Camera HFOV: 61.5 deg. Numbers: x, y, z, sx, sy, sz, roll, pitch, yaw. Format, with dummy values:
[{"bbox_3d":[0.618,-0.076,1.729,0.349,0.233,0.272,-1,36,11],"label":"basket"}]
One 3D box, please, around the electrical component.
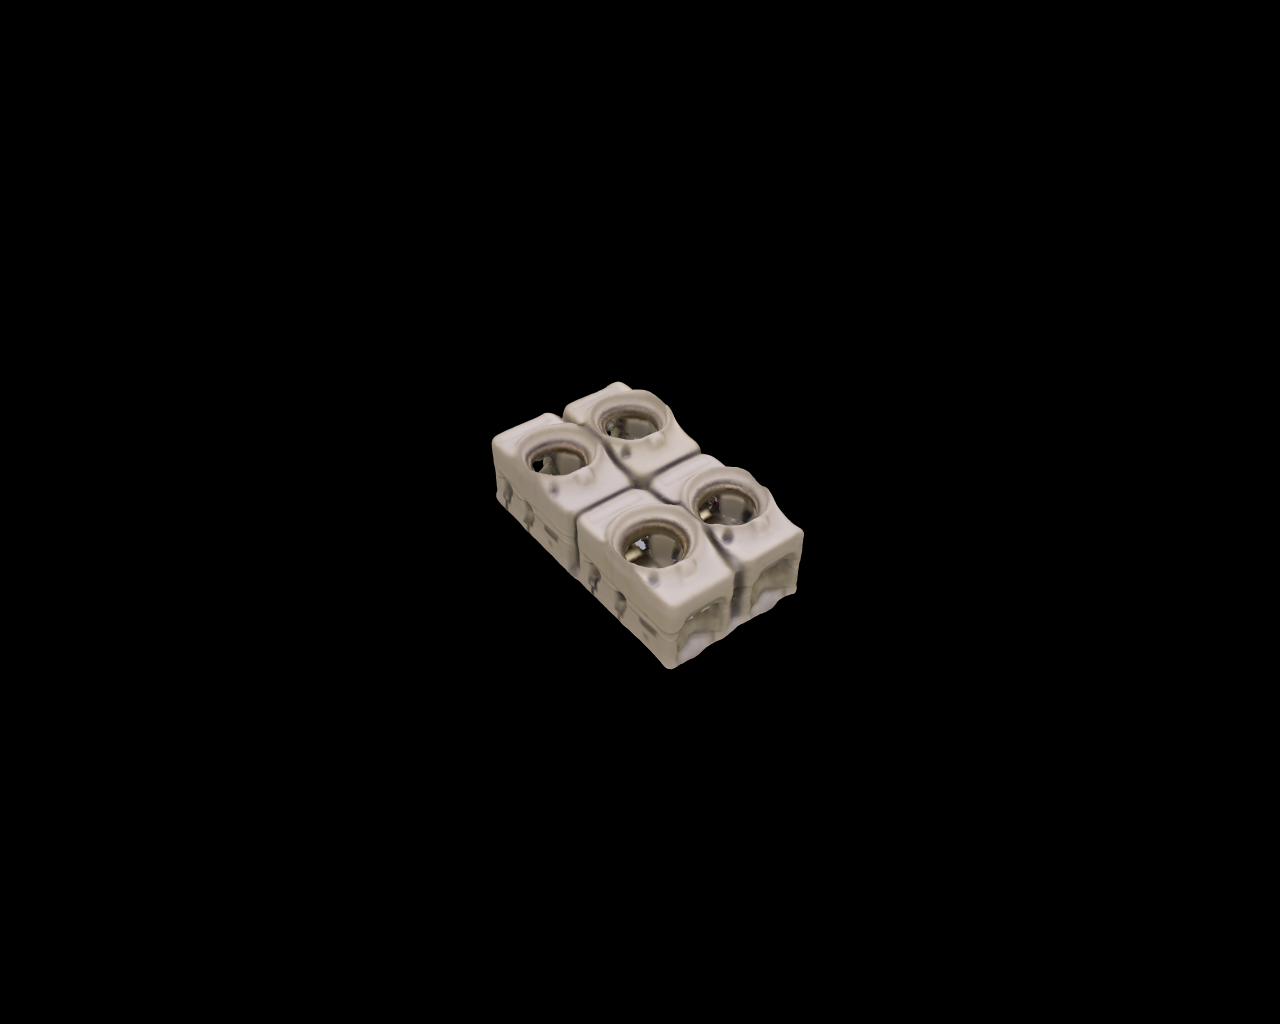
[{"bbox_3d":[0.001,-0.003,0.650,0.105,0.060,0.186,-27,49,-26],"label":"electrical component"}]
